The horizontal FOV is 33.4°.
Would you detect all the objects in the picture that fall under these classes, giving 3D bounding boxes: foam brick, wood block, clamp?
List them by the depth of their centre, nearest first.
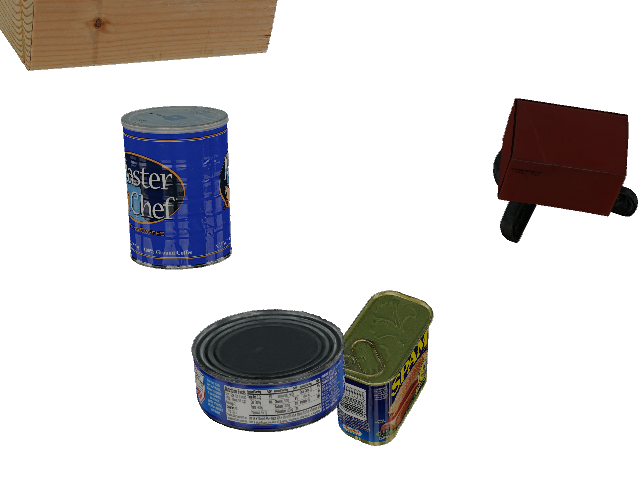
[{"bbox_3d":[0.163,-0.056,0.720,0.078,0.051,0.053,10,-30,4],"label":"foam brick"},{"bbox_3d":[-0.144,-0.202,0.854,0.205,0.091,0.090,-10,43,-31],"label":"wood block"},{"bbox_3d":[0.216,-0.056,0.982,0.120,0.039,0.171,-4,33,3],"label":"clamp"}]

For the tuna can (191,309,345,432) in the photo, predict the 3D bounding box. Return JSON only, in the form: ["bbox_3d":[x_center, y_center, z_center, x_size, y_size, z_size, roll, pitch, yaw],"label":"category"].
[{"bbox_3d":[-0.028,0.072,0.601,0.086,0.034,0.086,-2,22,1],"label":"tuna can"}]

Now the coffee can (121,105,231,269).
[{"bbox_3d":[-0.140,-0.054,1.049,0.103,0.140,0.103,0,18,0],"label":"coffee can"}]

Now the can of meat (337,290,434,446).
[{"bbox_3d":[0.052,0.107,0.889,0.057,0.084,0.102,18,46,23],"label":"can of meat"}]
